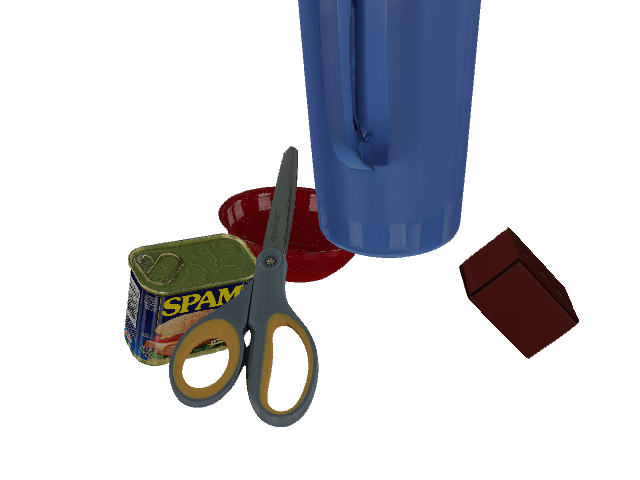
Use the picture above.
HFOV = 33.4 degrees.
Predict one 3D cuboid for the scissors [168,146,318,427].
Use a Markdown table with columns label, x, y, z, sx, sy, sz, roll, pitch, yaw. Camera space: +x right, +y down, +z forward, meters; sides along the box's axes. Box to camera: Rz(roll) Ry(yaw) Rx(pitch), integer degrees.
| label | x | y | z | sx | sy | sz | roll | pitch | yaw |
| --- | --- | --- | --- | --- | --- | --- | --- | --- | --- |
| scissors | -0.049 | 0.025 | 0.656 | 0.096 | 0.202 | 0.016 | -10 | -36 | -1 |

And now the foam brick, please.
| label | x | y | z | sx | sy | sz | roll | pitch | yaw |
| --- | --- | --- | --- | --- | --- | --- | --- | --- | --- |
| foam brick | 0.153 | 0.041 | 0.825 | 0.051 | 0.078 | 0.053 | -39 | 22 | 17 |

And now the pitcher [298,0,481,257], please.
| label | x | y | z | sx | sy | sz | roll | pitch | yaw |
| --- | --- | --- | --- | --- | --- | --- | --- | --- | --- |
| pitcher | 0.045 | -0.110 | 0.754 | 0.149 | 0.243 | 0.145 | -13 | 28 | -21 |

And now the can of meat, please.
| label | x | y | z | sx | sy | sz | roll | pitch | yaw |
| --- | --- | --- | --- | --- | --- | --- | --- | --- | --- |
| can of meat | -0.107 | 0.049 | 0.868 | 0.101 | 0.084 | 0.057 | -10 | 43 | -28 |

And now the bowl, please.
| label | x | y | z | sx | sy | sz | roll | pitch | yaw |
| --- | --- | --- | --- | --- | --- | --- | --- | --- | --- |
| bowl | -0.027 | -0.001 | 1.109 | 0.162 | 0.055 | 0.162 | 5 | 26 | -2 |
